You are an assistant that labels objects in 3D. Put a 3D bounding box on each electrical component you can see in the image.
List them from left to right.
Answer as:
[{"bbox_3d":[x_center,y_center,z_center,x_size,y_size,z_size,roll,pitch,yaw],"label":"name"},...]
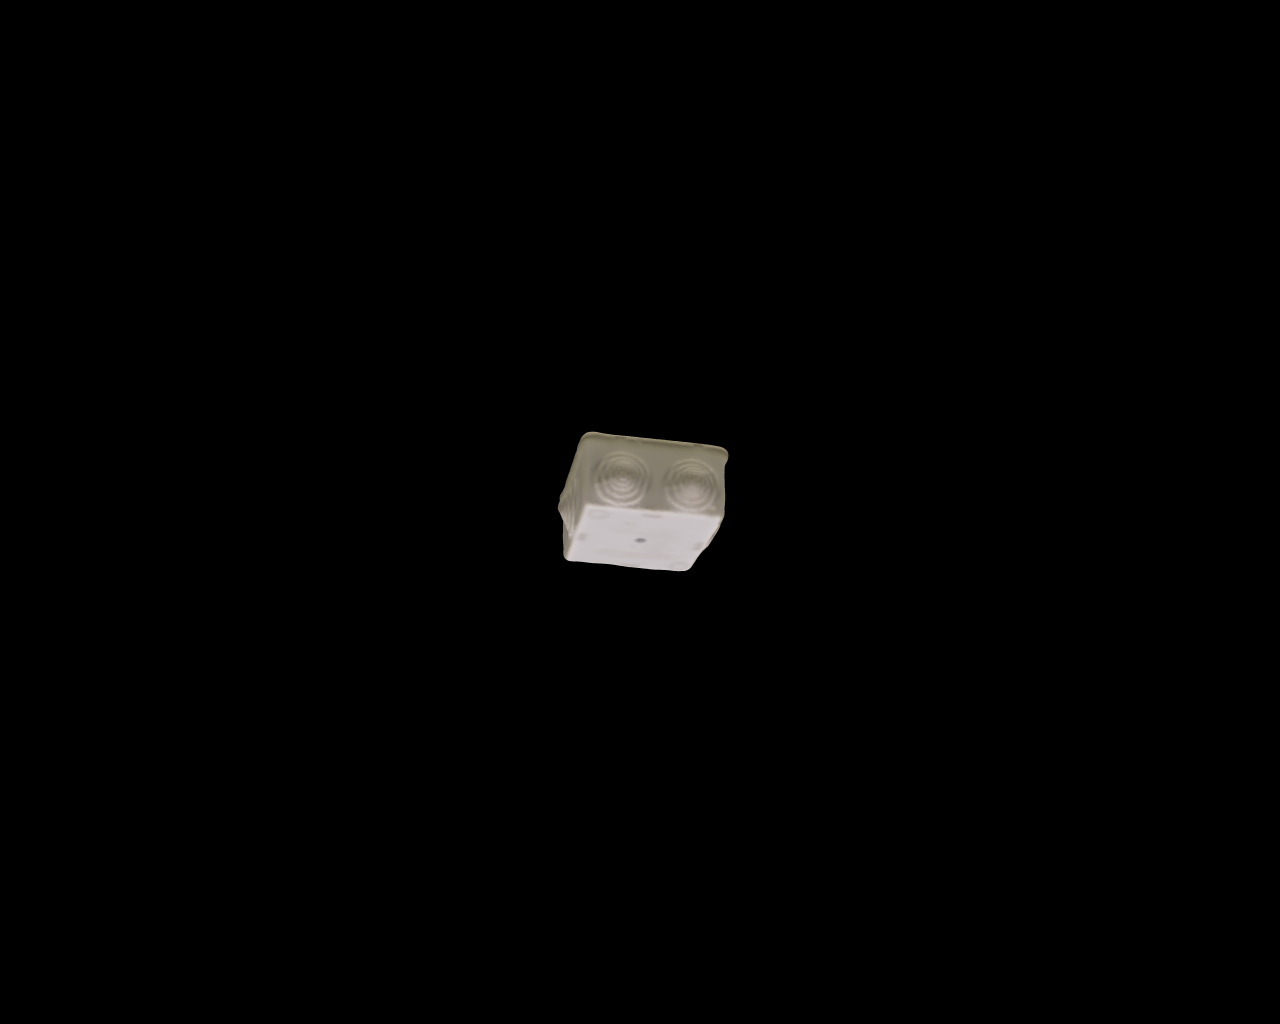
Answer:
[{"bbox_3d":[0.001,-0.003,0.650,0.100,0.048,0.099,6,-28,-12],"label":"electrical component"}]
